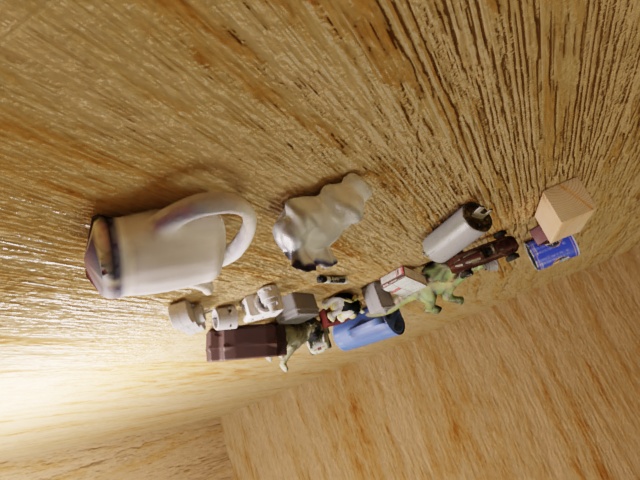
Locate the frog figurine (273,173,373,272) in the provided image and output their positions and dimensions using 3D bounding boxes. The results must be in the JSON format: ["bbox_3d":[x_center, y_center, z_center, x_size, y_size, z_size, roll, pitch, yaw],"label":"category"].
[{"bbox_3d":[0.002,-0.041,0.811,0.137,0.124,0.158,12,107,-41],"label":"frog figurine"}]

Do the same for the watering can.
[{"bbox_3d":[-0.214,0.032,0.737,0.225,0.105,0.341,-9,157,-27],"label":"watering can"}]

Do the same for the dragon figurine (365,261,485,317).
[{"bbox_3d":[0.339,0.129,1.600,0.411,0.125,0.237,-17,142,-11],"label":"dragon figurine"}]
